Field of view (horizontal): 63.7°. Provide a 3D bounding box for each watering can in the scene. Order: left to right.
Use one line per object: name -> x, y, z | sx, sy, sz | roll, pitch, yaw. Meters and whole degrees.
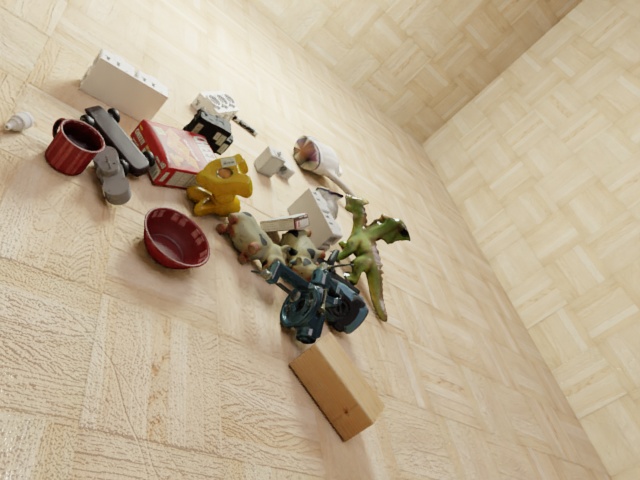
watering can -> 0.021, -0.286, 1.999 | 0.224, 0.102, 0.353 | 9, 43, -52

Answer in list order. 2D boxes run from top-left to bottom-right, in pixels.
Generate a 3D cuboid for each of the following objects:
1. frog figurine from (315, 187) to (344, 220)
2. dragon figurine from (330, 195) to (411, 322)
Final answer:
frog figurine -> 0.005, -0.087, 1.726 | 0.136, 0.122, 0.161 | 32, 63, -55
dragon figurine -> 0.179, 0.029, 1.648 | 0.416, 0.240, 0.122 | 56, 20, 23
